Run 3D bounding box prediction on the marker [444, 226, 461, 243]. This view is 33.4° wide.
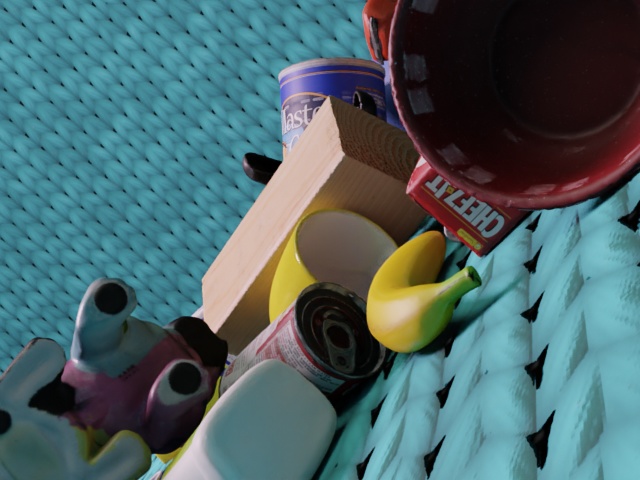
[{"bbox_3d":[0.098,-0.021,0.775,0.020,0.020,0.121,-48,5,13],"label":"marker"}]

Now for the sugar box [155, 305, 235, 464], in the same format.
[{"bbox_3d":[-0.117,0.129,1.038,0.176,0.093,0.048,-42,5,19],"label":"sugar box"}]

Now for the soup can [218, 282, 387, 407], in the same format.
[{"bbox_3d":[-0.013,0.082,0.686,0.102,0.068,0.068,-46,5,40],"label":"soup can"}]

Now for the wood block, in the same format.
[{"bbox_3d":[-0.005,0.001,0.857,0.206,0.090,0.090,-54,27,28],"label":"wood block"}]

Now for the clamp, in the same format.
[{"bbox_3d":[0.029,-0.052,0.906,0.120,0.171,0.039,-31,46,22],"label":"clamp"}]

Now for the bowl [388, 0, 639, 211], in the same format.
[{"bbox_3d":[0.118,-0.097,0.548,0.162,0.162,0.055,-47,-20,27],"label":"bowl"}]

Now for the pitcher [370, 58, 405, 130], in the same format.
[{"bbox_3d":[0.141,-0.175,1.074,0.243,0.145,0.149,-38,24,50],"label":"pitcher"}]

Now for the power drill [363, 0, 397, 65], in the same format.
[{"bbox_3d":[0.144,-0.200,0.897,0.184,0.188,0.057,-60,-33,-35],"label":"power drill"}]

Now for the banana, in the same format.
[{"bbox_3d":[0.059,0.032,0.645,0.069,0.037,0.198,-31,7,4],"label":"banana"}]

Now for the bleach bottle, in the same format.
[{"bbox_3d":[-0.090,0.178,0.669,0.251,0.068,0.102,-48,0,37],"label":"bleach bottle"}]

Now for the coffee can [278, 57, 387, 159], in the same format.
[{"bbox_3d":[0.015,-0.091,1.012,0.103,0.102,0.140,148,120,-75],"label":"coffee can"}]

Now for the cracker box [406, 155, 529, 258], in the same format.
[{"bbox_3d":[0.154,-0.111,0.661,0.214,0.072,0.164,-47,5,28],"label":"cracker box"}]
